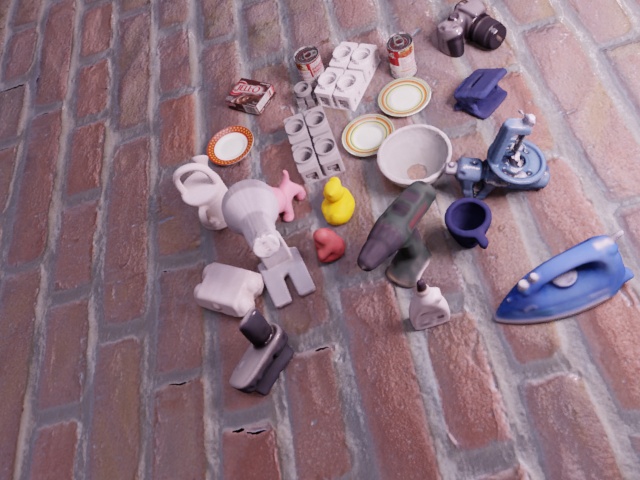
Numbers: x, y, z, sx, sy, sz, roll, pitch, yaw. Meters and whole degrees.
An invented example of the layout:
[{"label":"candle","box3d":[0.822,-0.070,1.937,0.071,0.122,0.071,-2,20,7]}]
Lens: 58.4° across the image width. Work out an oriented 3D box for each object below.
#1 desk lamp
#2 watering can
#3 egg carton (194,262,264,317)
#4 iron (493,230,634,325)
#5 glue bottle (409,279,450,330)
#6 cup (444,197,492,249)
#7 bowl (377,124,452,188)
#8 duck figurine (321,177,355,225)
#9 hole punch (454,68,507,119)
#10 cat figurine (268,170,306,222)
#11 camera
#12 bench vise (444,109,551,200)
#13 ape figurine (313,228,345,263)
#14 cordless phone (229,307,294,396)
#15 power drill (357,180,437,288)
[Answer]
[{"label":"desk lamp","box3d":[-0.109,0.003,1.199,0.118,0.214,0.203,-28,56,-1]},{"label":"watering can","box3d":[-0.274,-0.119,1.332,0.101,0.194,0.172,-32,56,-4]},{"label":"egg carton","box3d":[-0.200,0.109,1.249,0.150,0.069,0.107,11,64,22]},{"label":"iron","box3d":[0.434,0.067,1.041,0.258,0.142,0.118,-26,56,1]},{"label":"glue bottle","box3d":[0.197,0.115,1.064,0.078,0.173,0.037,-17,57,7]},{"label":"cup","box3d":[0.307,-0.015,1.156,0.091,0.095,0.117,-26,56,0]},{"label":"bowl","box3d":[0.215,-0.175,1.292,0.167,0.075,0.167,-7,58,12]},{"label":"duck figurine","box3d":[0.034,-0.093,1.290,0.077,0.086,0.104,-4,59,14]},{"label":"hole punch","box3d":[0.373,-0.355,1.342,0.100,0.091,0.109,33,74,30]},{"label":"cat figurine","box3d":[-0.095,-0.100,1.314,0.067,0.118,0.128,13,64,23]},{"label":"camera","box3d":[0.386,-0.532,1.439,0.143,0.101,0.136,-40,57,-9]},{"label":"bench vise","box3d":[0.360,-0.159,1.151,0.207,0.220,0.121,-19,56,5]},{"label":"ape figurine","box3d":[0.011,0.004,1.235,0.076,0.092,0.078,10,63,22]},{"label":"cordless phone","box3d":[-0.135,0.210,1.099,0.093,0.185,0.148,19,67,26]},{"label":"power drill","box3d":[0.158,0.006,1.120,0.075,0.209,0.230,23,69,27]}]
